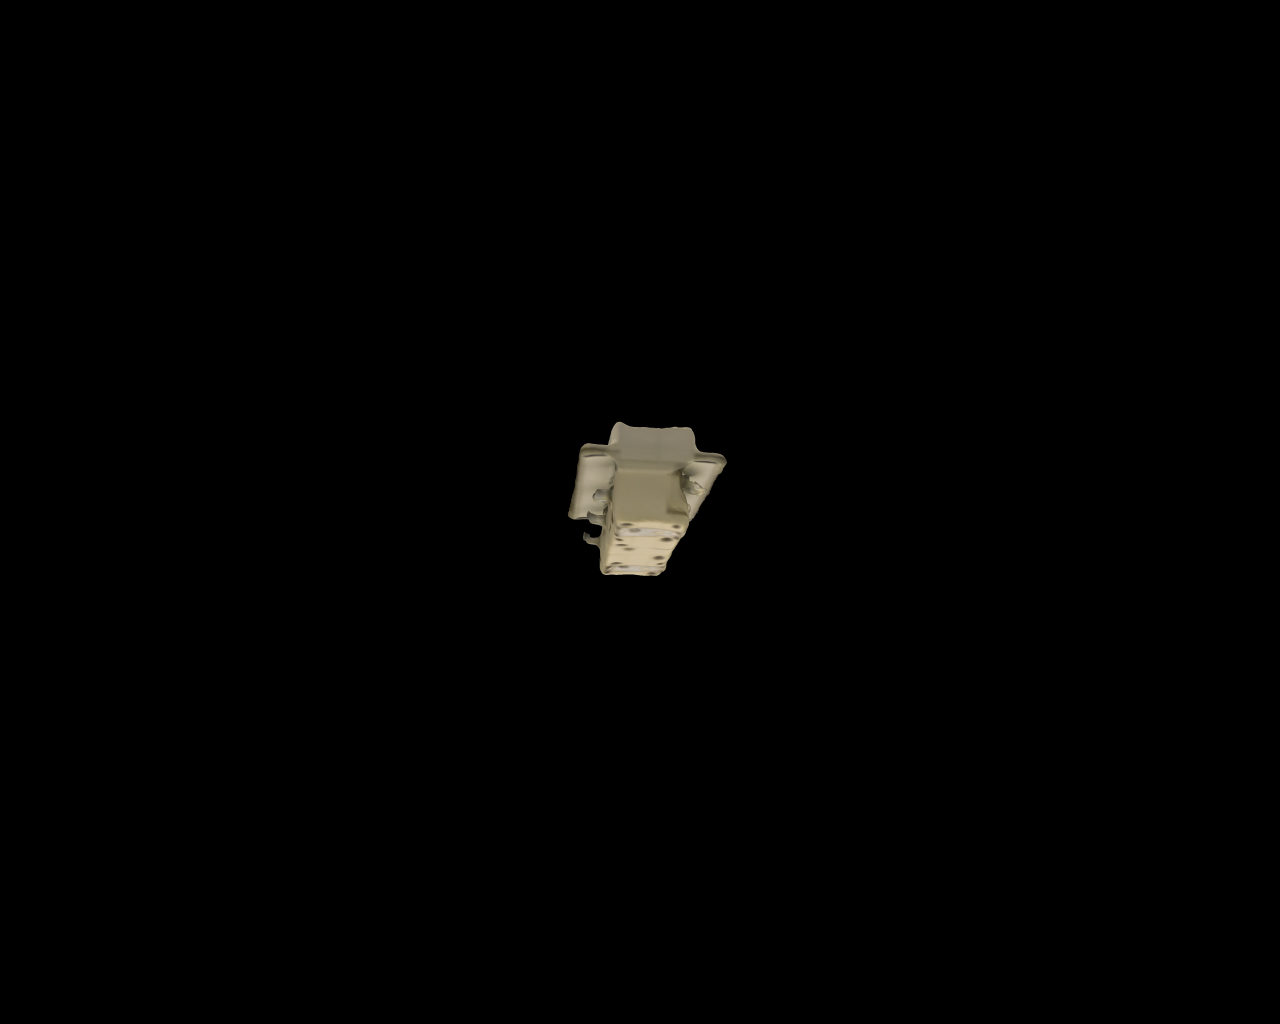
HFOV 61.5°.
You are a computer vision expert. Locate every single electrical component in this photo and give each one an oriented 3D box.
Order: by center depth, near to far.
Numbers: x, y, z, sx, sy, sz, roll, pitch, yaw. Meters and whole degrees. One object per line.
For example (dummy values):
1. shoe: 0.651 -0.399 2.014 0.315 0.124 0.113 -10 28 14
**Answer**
1. electrical component: 0.001 -0.003 0.650 0.079 0.063 0.121 2 -18 -7
